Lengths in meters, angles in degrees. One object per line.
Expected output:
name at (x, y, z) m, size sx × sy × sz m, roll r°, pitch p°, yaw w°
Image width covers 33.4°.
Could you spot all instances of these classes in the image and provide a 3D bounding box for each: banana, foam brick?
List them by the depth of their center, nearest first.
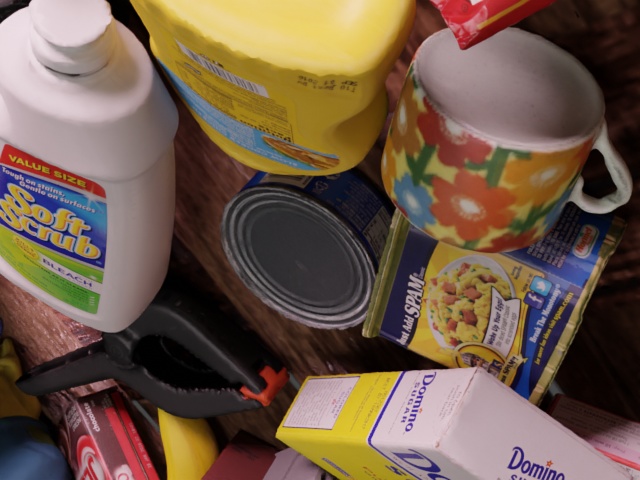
foam brick at (-0.034, 0.170, 0.684) m, size 0.078 × 0.052 × 0.051 m, roll 25°, pitch 139°, yaw 18°
banana at (-0.098, 0.169, 0.749) m, size 0.070 × 0.037 × 0.198 m, roll 52°, pitch 146°, yaw 33°

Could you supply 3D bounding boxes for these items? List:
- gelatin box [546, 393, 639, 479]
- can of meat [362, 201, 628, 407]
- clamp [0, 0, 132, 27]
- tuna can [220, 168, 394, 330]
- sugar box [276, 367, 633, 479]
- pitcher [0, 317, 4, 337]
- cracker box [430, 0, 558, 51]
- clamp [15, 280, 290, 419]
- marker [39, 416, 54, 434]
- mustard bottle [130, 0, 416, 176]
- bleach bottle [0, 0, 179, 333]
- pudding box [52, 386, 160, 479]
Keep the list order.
gelatin box at (0.149, 0.121, 0.516) m, size 0.089 × 0.030 × 0.073 m, roll 18°, pitch 135°, yaw 24°
can of meat at (0.072, 0.016, 0.454) m, size 0.084 × 0.057 × 0.102 m, roll 25°, pitch 139°, yaw 13°
clamp at (-0.119, -0.109, 0.419) m, size 0.120 × 0.171 × 0.039 m, roll -9°, pitch 87°, yaw 27°
tuna can at (-0.003, 0.001, 0.514) m, size 0.086 × 0.033 × 0.086 m, roll 21°, pitch 137°, yaw 20°
sugar box at (0.054, 0.104, 0.513) m, size 0.093 × 0.048 × 0.176 m, roll 35°, pitch 162°, yaw -15°
pitcher at (-0.293, -0.028, 0.629) m, size 0.149 × 0.144 × 0.243 m, roll 0°, pitch 115°, yaw 38°
cracker box at (0.047, -0.177, 0.266) m, size 0.164 × 0.072 × 0.213 m, roll -25°, pitch 110°, yaw 40°
clamp at (-0.118, 0.064, 0.655) m, size 0.210 × 0.036 × 0.165 m, roll 22°, pitch 131°, yaw 17°
marker at (-0.196, 0.174, 0.837) m, size 0.121 × 0.020 × 0.020 m, roll 47°, pitch 140°, yaw -9°
mustard bottle at (-0.019, -0.066, 0.400) m, size 0.096 × 0.058 × 0.191 m, roll 28°, pitch 171°, yaw 4°
bleach bottle at (-0.115, -0.036, 0.489) m, size 0.102 × 0.068 × 0.251 m, roll 32°, pitch 156°, yaw 4°
pudding box at (-0.155, 0.167, 0.758) m, size 0.090 × 0.039 × 0.114 m, roll 62°, pitch 146°, yaw 18°
